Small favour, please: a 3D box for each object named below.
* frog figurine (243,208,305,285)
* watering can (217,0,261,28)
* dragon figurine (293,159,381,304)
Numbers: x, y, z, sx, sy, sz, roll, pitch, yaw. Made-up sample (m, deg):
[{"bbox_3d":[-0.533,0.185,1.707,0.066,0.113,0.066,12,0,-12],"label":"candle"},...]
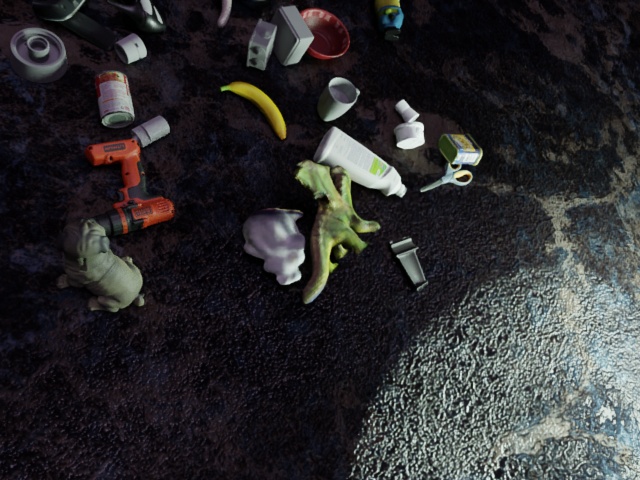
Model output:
[{"bbox_3d":[-0.098,0.015,1.101,0.137,0.161,0.122,-3,-10,10],"label":"frog figurine"},{"bbox_3d":[-0.226,-0.705,1.348,0.224,0.354,0.102,39,-32,-5],"label":"watering can"},{"bbox_3d":[0.003,-0.056,1.121,0.121,0.241,0.417,-27,9,30],"label":"dragon figurine"}]
